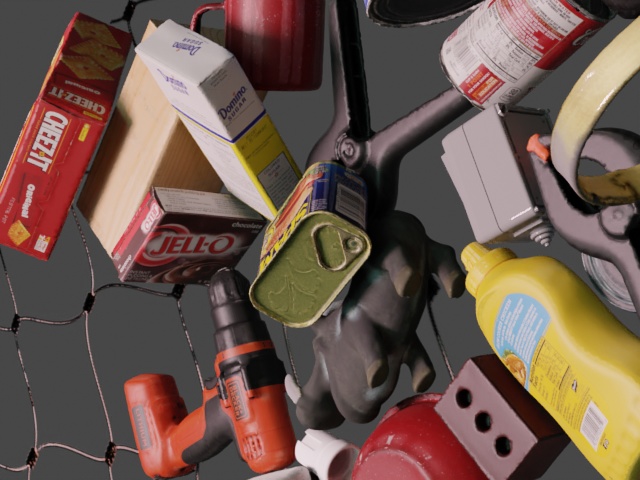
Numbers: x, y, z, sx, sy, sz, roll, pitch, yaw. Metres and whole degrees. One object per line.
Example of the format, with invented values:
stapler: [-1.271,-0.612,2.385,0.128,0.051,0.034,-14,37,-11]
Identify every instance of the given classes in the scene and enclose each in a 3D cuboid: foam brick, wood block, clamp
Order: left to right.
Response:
wood block: [-0.138,-0.088,0.989,0.090,0.090,0.206,50,124,34]
clamp: [0.042,-0.071,0.835,0.165,0.036,0.210,34,117,40]
foam brick: [0.128,0.123,0.737,0.078,0.051,0.053,51,125,34]
clamp: [0.185,-0.003,0.632,0.172,0.039,0.120,38,112,42]

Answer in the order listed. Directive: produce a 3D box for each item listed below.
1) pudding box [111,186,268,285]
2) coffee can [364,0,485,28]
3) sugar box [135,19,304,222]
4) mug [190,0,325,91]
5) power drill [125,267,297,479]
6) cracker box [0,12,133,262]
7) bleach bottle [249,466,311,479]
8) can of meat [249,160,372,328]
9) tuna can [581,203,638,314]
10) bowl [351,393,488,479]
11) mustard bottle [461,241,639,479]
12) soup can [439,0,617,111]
pudding box: [-0.117,-0.002,0.951,0.090,0.113,0.039,-52,52,34]
coffee can: [0.068,-0.236,0.756,0.103,0.102,0.140,-23,75,45]
sugar box: [-0.073,-0.093,0.873,0.048,0.176,0.093,-43,48,-15]
mug: [-0.049,-0.166,0.882,0.093,0.117,0.081,-95,6,-79]
power drill: [-0.106,0.136,0.984,0.188,0.057,0.184,-29,70,44]
cracker box: [-0.255,-0.108,1.055,0.164,0.072,0.213,-60,16,28]
bleach bottle: [-0.013,0.317,0.869,0.103,0.067,0.251,-28,81,50]
can of meat: [-0.005,0.001,0.800,0.102,0.057,0.084,-53,16,29]
tuna can: [0.207,0.003,0.663,0.086,0.033,0.086,1,92,47]
bowl: [0.073,0.197,0.795,0.162,0.055,0.162,1,91,47]
mustard bottle: [0.156,0.067,0.695,0.192,0.058,0.096,49,153,35]
soup can: [0.136,-0.140,0.711,0.102,0.068,0.068,-43,61,39]
